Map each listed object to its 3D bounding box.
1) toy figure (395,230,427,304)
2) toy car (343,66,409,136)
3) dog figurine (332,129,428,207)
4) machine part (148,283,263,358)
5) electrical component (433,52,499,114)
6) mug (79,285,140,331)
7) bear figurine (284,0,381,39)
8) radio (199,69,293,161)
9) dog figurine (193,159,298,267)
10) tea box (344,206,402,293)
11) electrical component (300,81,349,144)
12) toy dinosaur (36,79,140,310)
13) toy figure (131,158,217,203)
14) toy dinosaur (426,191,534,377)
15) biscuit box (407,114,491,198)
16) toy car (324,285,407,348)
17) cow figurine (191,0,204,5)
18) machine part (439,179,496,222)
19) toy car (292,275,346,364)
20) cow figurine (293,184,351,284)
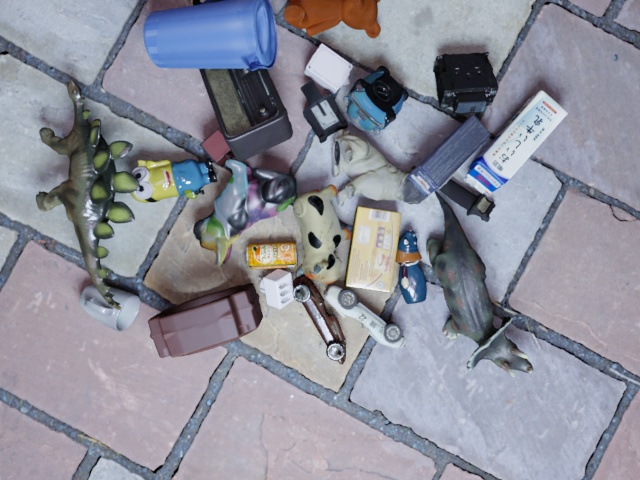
[{"bbox_3d":[0.189,0.056,1.133,0.058,0.064,0.154,-9,90,14],"label":"toy figure"},{"bbox_3d":[0.106,-0.281,1.112,0.109,0.103,0.162,45,49,-9],"label":"toy car"},{"bbox_3d":[0.130,-0.154,1.128,0.191,0.121,0.172,-7,94,-14],"label":"dog figurine"},{"bbox_3d":[-0.219,0.157,1.061,0.201,0.201,0.087,-18,92,-1],"label":"machine part"},{"bbox_3d":[0.303,-0.324,1.117,0.115,0.058,0.134,-6,64,1],"label":"electrical component"},{"bbox_3d":[-0.448,0.136,1.113,0.107,0.109,0.080,20,94,13],"label":"mug"},{"bbox_3d":[0.031,-0.482,1.107,0.196,0.132,0.120,6,94,6],"label":"bear figurine"},{"bbox_3d":[-0.149,-0.280,1.083,0.131,0.073,0.230,-22,62,-2],"label":"radio"},{"bbox_3d":[-0.156,-0.047,1.114,0.192,0.108,0.219,15,94,-3],"label":"dog figurine"},{"bbox_3d":[0.111,0.020,1.130,0.098,0.068,0.169,10,91,0],"label":"tea box"},{"bbox_3d":[0.000,-0.274,1.142,0.075,0.048,0.119,-35,89,-1],"label":"electrical component"},{"bbox_3d":[-0.462,-0.093,1.072,0.199,0.105,0.471,-8,88,28],"label":"toy dinosaur"},{"bbox_3d":[-0.308,-0.122,1.125,0.180,0.089,0.082,-13,62,-10],"label":"toy figure"},{"bbox_3d":[0.293,0.093,1.070,0.131,0.192,0.404,-21,91,-2],"label":"toy dinosaur"},{"bbox_3d":[0.266,-0.173,1.098,0.063,0.059,0.203,47,64,0],"label":"biscuit box"},{"bbox_3d":[0.096,0.162,1.126,0.202,0.073,0.056,37,86,0],"label":"toy car"},{"bbox_3d":[-0.205,-0.458,1.133,0.098,0.068,0.167,-28,87,5],"label":"cow figurine"},{"bbox_3d":[0.304,-0.094,1.135,0.139,0.039,0.084,34,47,7],"label":"machine part"},{"bbox_3d":[0.006,0.162,1.117,0.053,0.089,0.202,-31,88,4],"label":"toy car"},{"bbox_3d":[-0.002,-0.003,1.097,0.127,0.086,0.194,-25,103,-42],"label":"cow figurine"}]
